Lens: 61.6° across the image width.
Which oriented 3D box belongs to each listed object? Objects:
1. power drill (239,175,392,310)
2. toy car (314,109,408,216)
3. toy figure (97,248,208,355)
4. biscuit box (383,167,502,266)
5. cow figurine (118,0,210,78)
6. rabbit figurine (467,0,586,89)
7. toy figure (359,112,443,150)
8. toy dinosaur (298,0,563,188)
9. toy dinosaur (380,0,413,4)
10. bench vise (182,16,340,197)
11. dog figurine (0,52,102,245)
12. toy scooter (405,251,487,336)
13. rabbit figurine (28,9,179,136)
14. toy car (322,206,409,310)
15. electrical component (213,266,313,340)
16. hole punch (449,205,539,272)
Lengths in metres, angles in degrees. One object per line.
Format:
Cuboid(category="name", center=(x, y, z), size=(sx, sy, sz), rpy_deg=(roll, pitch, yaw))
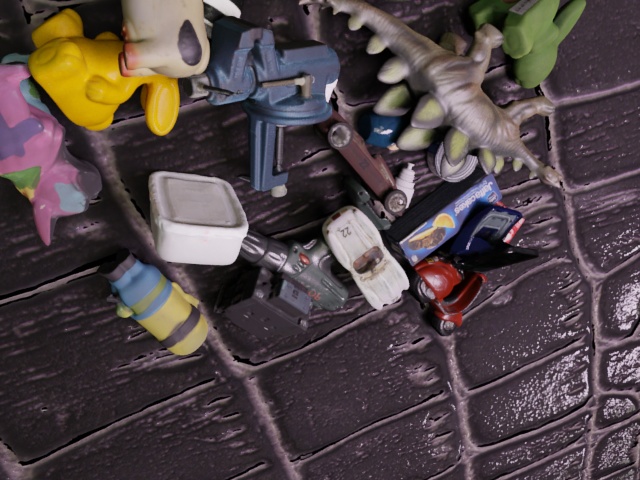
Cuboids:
Cuboid(category="power drill", center=(-0.002, -0.003, 0.839), size=(0.207, 0.086, 0.231), rpy_deg=(-47, 121, -4))
Cuboid(category="toy car", center=(0.065, -0.115, 0.807), size=(0.053, 0.089, 0.202), rpy_deg=(-45, 113, 1))
Cuboid(category="toy figure", center=(-0.238, 0.096, 0.776), size=(0.082, 0.089, 0.180), rpy_deg=(-33, 122, 2))
Cuboid(category="biscuit box", center=(0.210, -0.045, 0.918), size=(0.203, 0.063, 0.059), rpy_deg=(-37, 121, -4))
Cuboid(category="cow figurine", center=(-0.155, -0.270, 0.565), size=(0.127, 0.086, 0.194), rpy_deg=(-6, 95, -28))
Cuboid(category="rabbit figurine", center=(0.326, -0.325, 0.843), size=(0.159, 0.121, 0.170), rpy_deg=(-48, 138, -6))
Cuboid(category="toy figure", center=(0.138, -0.173, 0.839), size=(0.154, 0.058, 0.064), rpy_deg=(-2, 107, -23))
Cuboid(category="toy dinosaur", center=(0.184, -0.216, 0.779), size=(0.471, 0.105, 0.198), rpy_deg=(39, 75, -12))
Cuboid(category="toy dinosaur", center=(0.135, -0.399, 0.721), size=(0.405, 0.131, 0.192), rpy_deg=(-37, 119, 2))
Cuboid(category="bench vise", center=(-0.070, -0.158, 0.696), size=(0.223, 0.129, 0.240), rpy_deg=(-32, 138, -43))
Cuboid(category="dog figurine", center=(-0.371, -0.101, 0.636), size=(0.191, 0.109, 0.219), rpy_deg=(-12, 117, -18))
Cuboid(category="toy scooter", center=(0.234, 0.082, 0.972), size=(0.135, 0.075, 0.183), rpy_deg=(-40, 123, -3))
Cuboid(category="rabbit figurine", center=(-0.227, -0.201, 0.637), size=(0.173, 0.122, 0.162), rpy_deg=(-29, 129, -2))
Cuboid(category="toy car", center=(0.072, 0.032, 0.814), size=(0.073, 0.056, 0.201), rpy_deg=(-37, 124, -1))
Cuboid(category="electrical component", center=(-0.079, 0.098, 0.819), size=(0.114, 0.134, 0.058), rpy_deg=(34, 50, -30))
Cuboid(category="hole punch", center=(0.291, 0.002, 0.917), size=(0.142, 0.116, 0.092), rpy_deg=(4, 68, -45))
